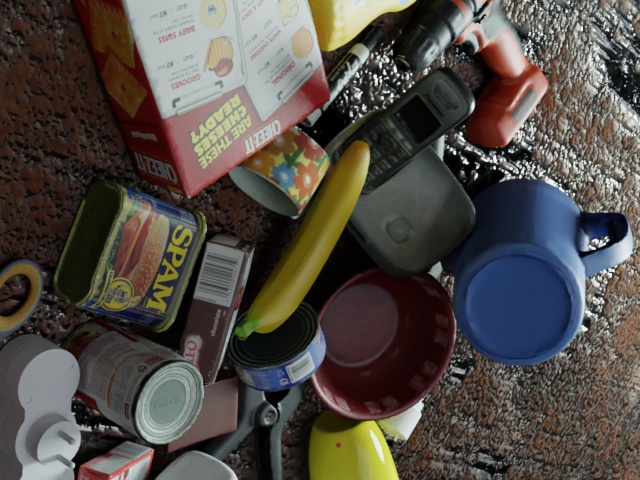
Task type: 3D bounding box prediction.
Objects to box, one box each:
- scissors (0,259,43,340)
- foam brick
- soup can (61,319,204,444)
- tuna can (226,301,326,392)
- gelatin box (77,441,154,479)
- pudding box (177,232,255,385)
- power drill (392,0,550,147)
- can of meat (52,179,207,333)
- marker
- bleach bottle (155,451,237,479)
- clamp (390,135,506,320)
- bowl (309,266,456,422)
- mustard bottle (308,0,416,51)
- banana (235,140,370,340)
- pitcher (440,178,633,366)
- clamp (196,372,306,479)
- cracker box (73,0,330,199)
[{"bbox_3d":[-0.251,0.092,0.765,0.096,0.016,0.202,1,104,-47],"label":"scissors"},{"bbox_3d":[-0.114,0.139,0.904,0.078,0.051,0.053,-9,109,-46],"label":"foam brick"},{"bbox_3d":[-0.146,0.107,0.819,0.068,0.102,0.068,-20,118,-42],"label":"soup can"},{"bbox_3d":[-0.038,0.092,0.940,0.086,0.086,0.034,-43,134,-28],"label":"tuna can"},{"bbox_3d":[-0.171,0.209,0.860,0.089,0.030,0.073,-13,117,-75],"label":"gelatin box"},{"bbox_3d":[-0.086,0.054,0.876,0.090,0.039,0.113,-101,-152,-85],"label":"pudding box"},{"bbox_3d":[0.155,-0.183,1.064,0.184,0.057,0.187,-51,135,-21],"label":"power drill"},{"bbox_3d":[-0.146,0.011,0.818,0.083,0.058,0.102,22,87,-46],"label":"can of meat"},{"bbox_3d":[0.020,-0.150,0.961,0.121,0.020,0.020,-52,135,-20],"label":"marker"},{"bbox_3d":[-0.098,0.295,0.949,0.102,0.068,0.251,-49,147,-32],"label":"bleach bottle"},{"bbox_3d":[0.119,-0.014,1.105,0.164,0.036,0.210,22,90,-50],"label":"clamp"},{"bbox_3d":[0.050,0.092,1.037,0.161,0.055,0.162,-8,110,-23],"label":"bowl"},{"bbox_3d":[0.053,-0.243,0.931,0.191,0.058,0.096,-35,130,-33],"label":"mustard bottle"},{"bbox_3d":[-0.009,0.006,0.922,0.198,0.037,0.069,-60,179,-6],"label":"banana"},{"bbox_3d":[0.195,0.025,0.982,0.149,0.145,0.242,-59,177,17],"label":"pitcher"},{"bbox_3d":[-0.052,0.167,0.989,0.120,0.039,0.171,37,78,-47],"label":"clamp"},{"bbox_3d":[-0.090,-0.166,0.799,0.164,0.072,0.213,-38,130,-30],"label":"cracker box"}]
